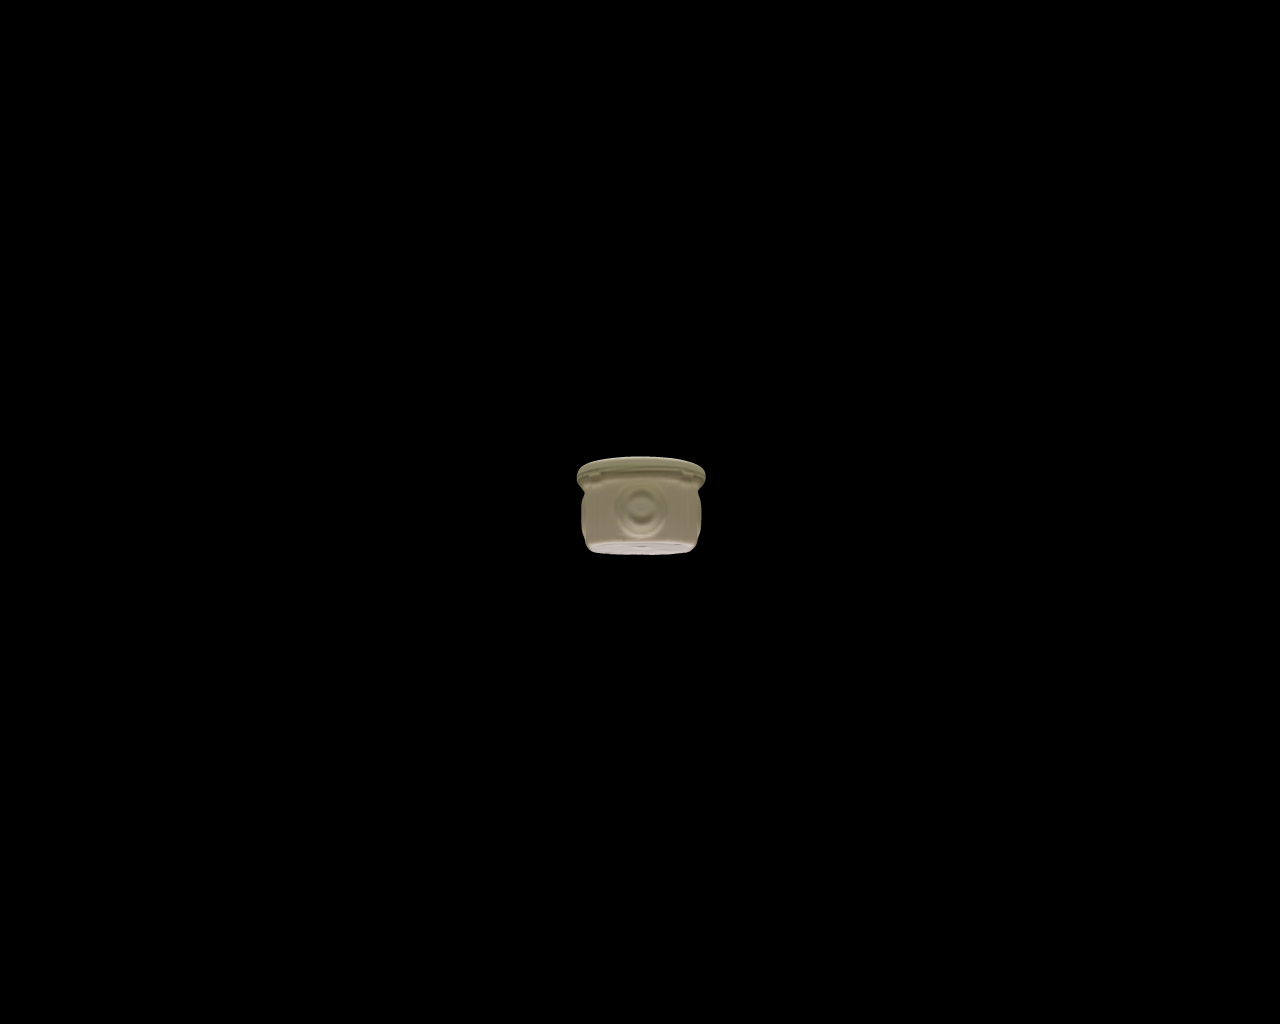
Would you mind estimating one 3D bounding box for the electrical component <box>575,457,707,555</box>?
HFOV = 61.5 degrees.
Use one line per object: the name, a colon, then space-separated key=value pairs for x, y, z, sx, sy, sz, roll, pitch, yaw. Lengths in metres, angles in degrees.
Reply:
electrical component: x=0.001 y=-0.003 z=0.650 sx=0.080 sy=0.051 sz=0.080 roll=0 pitch=-9 yaw=0
